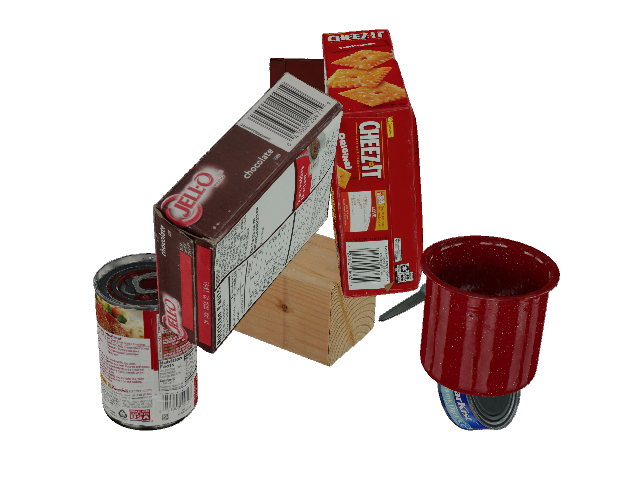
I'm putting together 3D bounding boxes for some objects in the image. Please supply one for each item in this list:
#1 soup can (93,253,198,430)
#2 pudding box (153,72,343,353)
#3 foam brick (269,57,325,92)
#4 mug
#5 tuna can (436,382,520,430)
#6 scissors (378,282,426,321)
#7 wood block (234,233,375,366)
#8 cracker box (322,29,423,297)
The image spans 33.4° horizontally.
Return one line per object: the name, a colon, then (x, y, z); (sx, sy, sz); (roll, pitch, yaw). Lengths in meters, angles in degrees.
soup can: (-0.117, 0.069, 0.725); (0.068, 0.102, 0.068); (2, 29, -1)
pudding box: (-0.035, -0.013, 0.522); (0.039, 0.090, 0.113); (30, 54, 16)
foam brick: (-0.010, -0.167, 1.135); (0.078, 0.051, 0.053); (-2, 12, -19)
mug: (0.109, 0.047, 0.740); (0.093, 0.081, 0.117); (-3, 26, -10)
tuna can: (0.142, 0.127, 0.955); (0.034, 0.086, 0.085); (-12, -8, 41)
scissors: (0.120, 0.047, 1.248); (0.201, 0.016, 0.096); (-11, 40, -35)
wood block: (-0.055, 0.038, 1.070); (0.206, 0.091, 0.090); (18, 32, 27)
cracker box: (0.043, -0.075, 0.925); (0.072, 0.164, 0.213); (-4, 27, 1)
